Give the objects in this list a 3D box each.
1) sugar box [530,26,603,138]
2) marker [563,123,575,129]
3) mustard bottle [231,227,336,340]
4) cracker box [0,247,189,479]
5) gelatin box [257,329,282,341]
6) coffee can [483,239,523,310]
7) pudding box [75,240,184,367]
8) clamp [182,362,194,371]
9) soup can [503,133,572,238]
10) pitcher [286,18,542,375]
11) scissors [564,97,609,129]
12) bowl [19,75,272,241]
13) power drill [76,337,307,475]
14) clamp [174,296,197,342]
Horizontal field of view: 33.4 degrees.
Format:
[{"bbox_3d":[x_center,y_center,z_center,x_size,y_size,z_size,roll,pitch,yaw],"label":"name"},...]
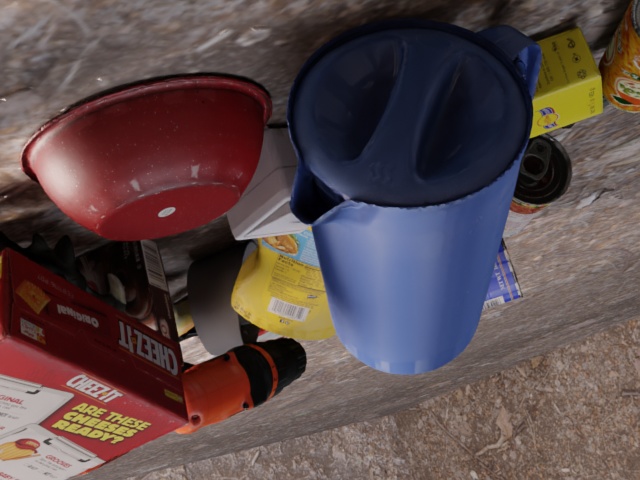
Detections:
[{"bbox_3d":[0.107,-0.088,0.751,0.176,0.048,0.093,-22,165,12],"label":"sugar box"},{"bbox_3d":[0.157,-0.094,0.841,0.120,0.020,0.020,-8,163,-33],"label":"marker"},{"bbox_3d":[-0.006,0.001,0.857,0.096,0.058,0.192,19,136,-4],"label":"mustard bottle"},{"bbox_3d":[-0.219,0.104,0.678,0.214,0.072,0.164,-27,143,19],"label":"cracker box"},{"bbox_3d":[-0.030,0.078,1.107,0.073,0.030,0.089,-28,163,30],"label":"gelatin box"},{"bbox_3d":[0.132,0.035,1.134,0.140,0.103,0.102,-19,166,8],"label":"coffee can"},{"bbox_3d":[-0.165,0.063,0.861,0.090,0.113,0.039,-22,156,17],"label":"pudding box"},{"bbox_3d":[-0.221,0.128,1.111,0.165,0.036,0.209,-12,151,20],"label":"clamp"},{"bbox_3d":[0.171,-0.047,0.939,0.068,0.068,0.102,-14,166,-12],"label":"soup can"},{"bbox_3d":[0.063,-0.018,0.675,0.149,0.145,0.243,-2,148,3],"label":"pitcher"},{"bbox_3d":[0.252,-0.135,0.808,0.202,0.016,0.096,-26,162,32],"label":"scissors"},{"bbox_3d":[-0.100,-0.041,0.666,0.162,0.055,0.162,-16,165,-4],"label":"bowl"},{"bbox_3d":[-0.119,0.137,0.913,0.188,0.057,0.184,-25,173,30],"label":"power drill"},{"bbox_3d":[-0.147,0.090,1.133,0.172,0.039,0.120,-18,151,26],"label":"clamp"}]
